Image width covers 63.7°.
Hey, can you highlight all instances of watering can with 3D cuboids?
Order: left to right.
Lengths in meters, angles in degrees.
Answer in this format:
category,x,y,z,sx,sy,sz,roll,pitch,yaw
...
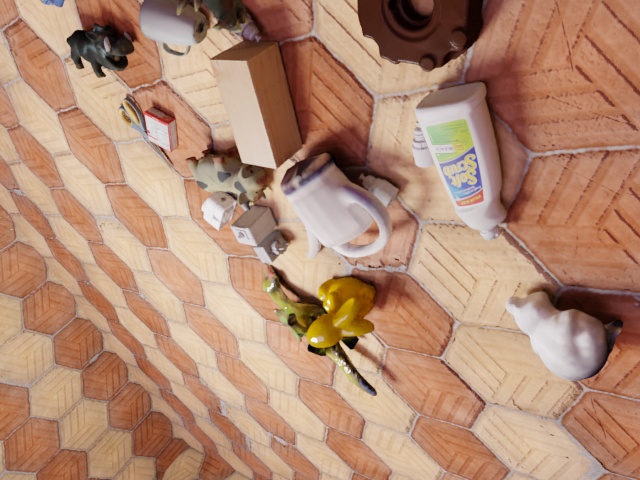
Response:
category,x,y,z,sx,sy,sz,roll,pitch,yaw
watering can,0.003,-0.051,1.014,0.223,0.105,0.345,53,152,-11

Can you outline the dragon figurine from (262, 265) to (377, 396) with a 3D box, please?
category,x,y,z,sx,sy,sz,roll,pitch,yaw
dragon figurine,-0.022,0.240,1.353,0.406,0.123,0.242,57,159,-14

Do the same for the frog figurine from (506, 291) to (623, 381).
category,x,y,z,sx,sy,sz,roll,pitch,yaw
frog figurine,0.380,0.150,0.838,0.160,0.124,0.135,25,161,6
